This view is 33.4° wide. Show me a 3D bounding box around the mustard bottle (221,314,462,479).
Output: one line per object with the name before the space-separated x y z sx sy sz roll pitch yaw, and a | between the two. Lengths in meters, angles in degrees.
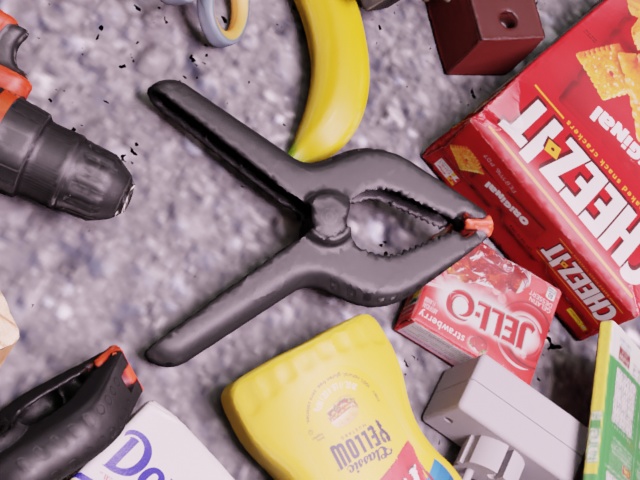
mustard bottle | 0.030 0.143 0.577 0.096 0.058 0.191 -26 84 -23

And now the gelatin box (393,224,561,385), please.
gelatin box | 0.099 0.044 0.660 0.089 0.030 0.073 32 62 -11

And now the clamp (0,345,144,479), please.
clamp | -0.142 0.106 0.487 0.171 0.120 0.039 -39 118 -32

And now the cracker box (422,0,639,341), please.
cracker box | 0.200 -0.064 0.721 0.213 0.072 0.164 -41 90 -29

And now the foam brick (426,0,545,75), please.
foam brick | 0.109 -0.158 0.726 0.052 0.051 0.078 -6 74 -26

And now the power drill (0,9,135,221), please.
power drill | -0.158 -0.120 0.568 0.184 0.057 0.187 25 76 -10

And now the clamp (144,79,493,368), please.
clamp | -0.004 0.001 0.612 0.209 0.036 0.164 9 75 -12

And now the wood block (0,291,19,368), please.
wood block | -0.194 0.041 0.430 0.090 0.206 0.091 -22 82 -29

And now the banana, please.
banana | -0.004 -0.131 0.674 0.069 0.037 0.198 4 70 -23

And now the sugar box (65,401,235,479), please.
sugar box | -0.106 0.163 0.494 0.093 0.048 0.176 47 47 -3

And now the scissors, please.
scissors | -0.053 -0.202 0.673 0.096 0.016 0.201 62 37 -39
